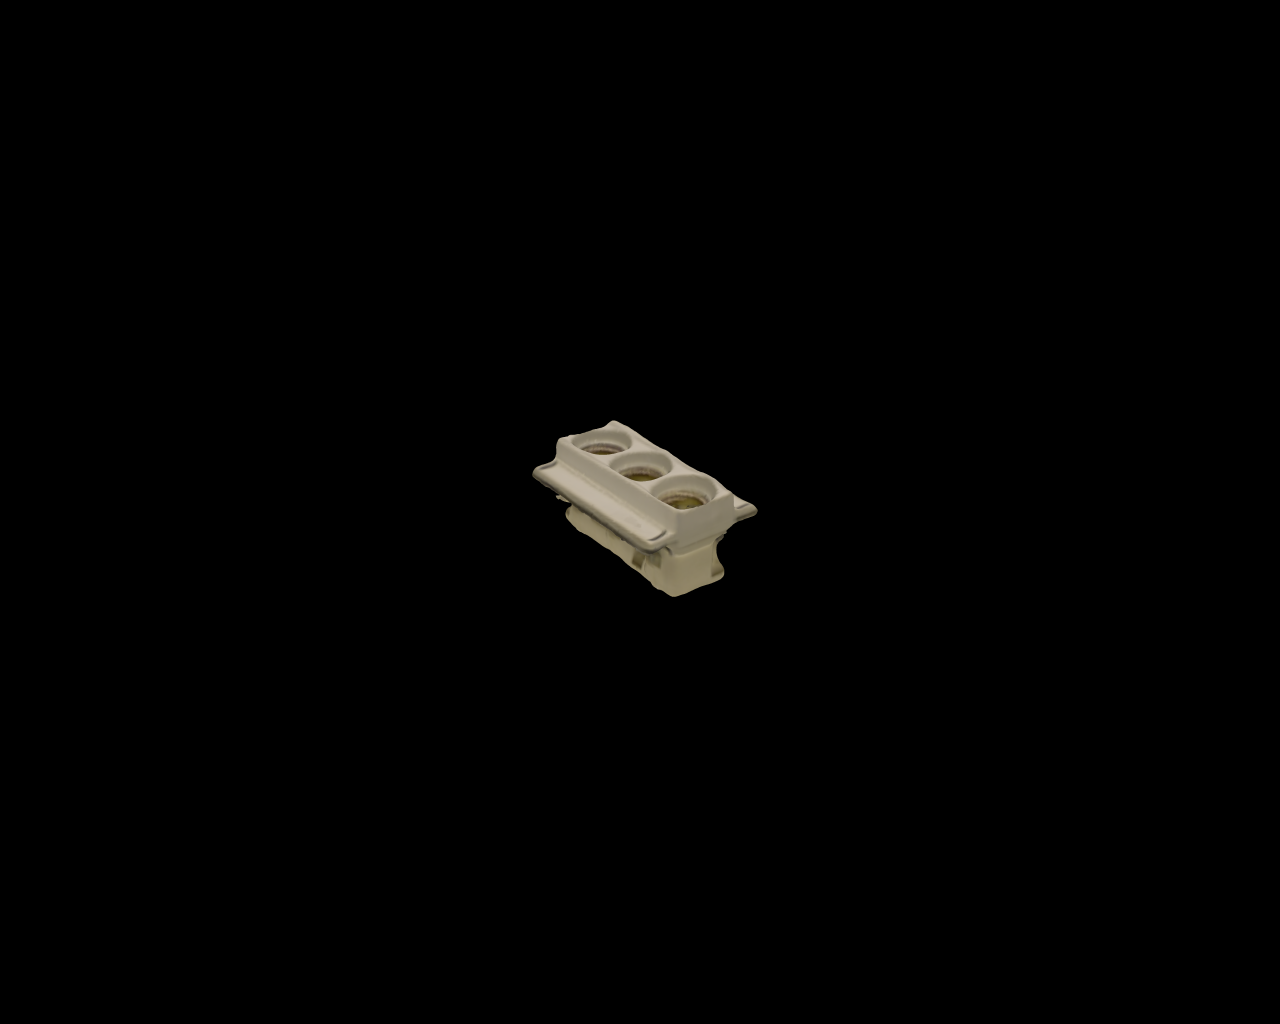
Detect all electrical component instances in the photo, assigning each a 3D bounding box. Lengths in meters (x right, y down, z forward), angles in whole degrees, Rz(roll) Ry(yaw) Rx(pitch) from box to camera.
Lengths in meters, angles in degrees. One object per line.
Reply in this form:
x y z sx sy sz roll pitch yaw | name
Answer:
0.001 -0.003 0.650 0.079 0.063 0.121 -20 35 -31 | electrical component
